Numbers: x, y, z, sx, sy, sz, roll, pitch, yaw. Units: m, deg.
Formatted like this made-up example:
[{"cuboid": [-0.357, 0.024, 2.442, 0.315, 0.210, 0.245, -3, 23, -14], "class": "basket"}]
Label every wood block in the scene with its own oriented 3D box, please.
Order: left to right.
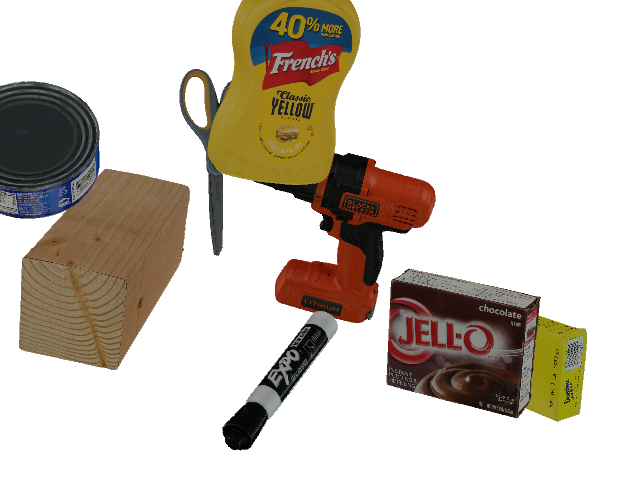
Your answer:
[{"cuboid": [-0.190, 0.019, 0.970, 0.090, 0.091, 0.206, 12, 25, 3], "class": "wood block"}]

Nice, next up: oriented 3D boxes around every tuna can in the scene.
[{"cuboid": [-0.180, -0.056, 0.662, 0.086, 0.086, 0.034, 0, -35, -10], "class": "tuna can"}]

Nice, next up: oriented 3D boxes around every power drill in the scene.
[{"cuboid": [0.005, -0.007, 1.048, 0.184, 0.057, 0.188, 16, -43, 2], "class": "power drill"}]

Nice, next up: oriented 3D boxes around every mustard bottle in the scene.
[{"cuboid": [-0.021, -0.139, 0.800, 0.096, 0.192, 0.058, 5, 23, -22], "class": "mustard bottle"}]

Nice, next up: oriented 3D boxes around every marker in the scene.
[{"cuboid": [-0.023, 0.081, 0.623, 0.020, 0.020, 0.121, 0, 29, 29], "class": "marker"}]

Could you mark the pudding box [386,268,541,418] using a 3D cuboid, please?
[{"cuboid": [0.108, 0.077, 0.820, 0.114, 0.090, 0.039, 10, 22, 25], "class": "pudding box"}]

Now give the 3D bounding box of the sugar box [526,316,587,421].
[{"cuboid": [0.197, 0.118, 1.134, 0.048, 0.093, 0.177, -9, 17, -42], "class": "sugar box"}]

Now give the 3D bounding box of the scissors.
[{"cuboid": [-0.097, -0.092, 1.157, 0.096, 0.202, 0.016, -15, -3, -18], "class": "scissors"}]
